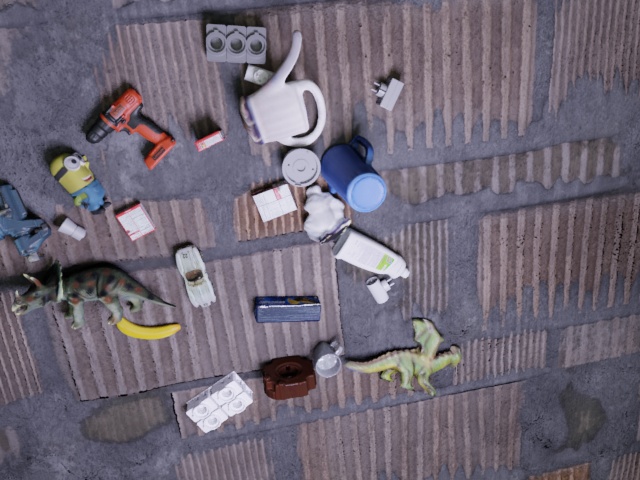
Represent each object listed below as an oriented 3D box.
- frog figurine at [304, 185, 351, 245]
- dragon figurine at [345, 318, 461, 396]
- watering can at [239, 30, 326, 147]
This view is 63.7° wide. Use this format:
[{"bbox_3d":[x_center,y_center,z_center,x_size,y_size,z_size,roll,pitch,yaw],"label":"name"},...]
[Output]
[{"bbox_3d":[0.005,-0.076,1.512,0.136,0.122,0.161,-39,75,14],"label":"frog figurine"},{"bbox_3d":[0.303,0.375,1.719,0.408,0.122,0.243,21,86,-18],"label":"dragon figurine"},{"bbox_3d":[-0.106,-0.367,1.338,0.224,0.106,0.339,-18,140,-1],"label":"watering can"}]
